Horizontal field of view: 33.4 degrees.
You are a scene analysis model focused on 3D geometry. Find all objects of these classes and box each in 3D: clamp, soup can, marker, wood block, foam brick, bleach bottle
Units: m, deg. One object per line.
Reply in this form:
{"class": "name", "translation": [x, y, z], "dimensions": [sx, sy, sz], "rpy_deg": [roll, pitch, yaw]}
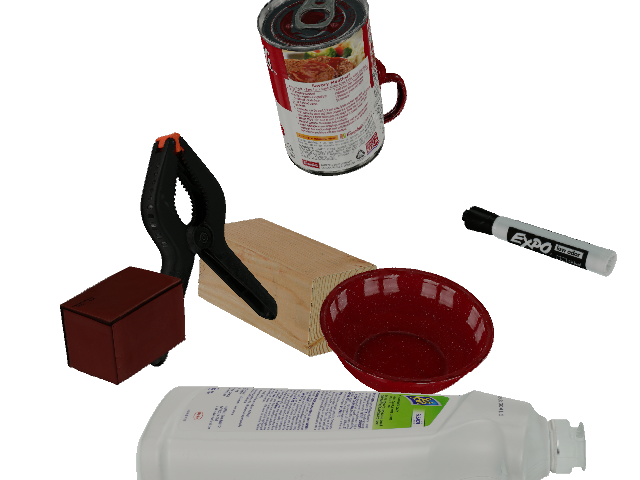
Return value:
{"class": "clamp", "translation": [-0.114, 0.002, 1.017], "dimensions": [0.036, 0.210, 0.164], "rpy_deg": [-8, 1, 42]}
{"class": "soup can", "translation": [0.003, -0.100, 0.671], "dimensions": [0.068, 0.068, 0.102], "rpy_deg": [-6, -46, 6]}
{"class": "marker", "translation": [0.157, -0.001, 0.783], "dimensions": [0.121, 0.020, 0.020], "rpy_deg": [21, 12, 34]}
{"class": "wood block", "translation": [-0.042, 0.047, 1.194], "dimensions": [0.090, 0.090, 0.206], "rpy_deg": [-10, 22, -39]}
{"class": "foam brick", "translation": [-0.144, 0.060, 0.784], "dimensions": [0.053, 0.051, 0.078], "rpy_deg": [14, 29, 32]}
{"class": "bleach bottle", "translation": [0.027, 0.125, 0.627], "dimensions": [0.251, 0.068, 0.102], "rpy_deg": [-2, 17, 8]}

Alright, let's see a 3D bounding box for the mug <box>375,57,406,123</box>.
{"class": "mug", "translation": [0.030, -0.136, 1.066], "dimensions": [0.117, 0.081, 0.093], "rpy_deg": [-13, 41, -13]}

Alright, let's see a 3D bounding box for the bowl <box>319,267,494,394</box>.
{"class": "bowl", "translation": [0.078, 0.095, 0.998], "dimensions": [0.162, 0.055, 0.162], "rpy_deg": [2, 37, -2]}
